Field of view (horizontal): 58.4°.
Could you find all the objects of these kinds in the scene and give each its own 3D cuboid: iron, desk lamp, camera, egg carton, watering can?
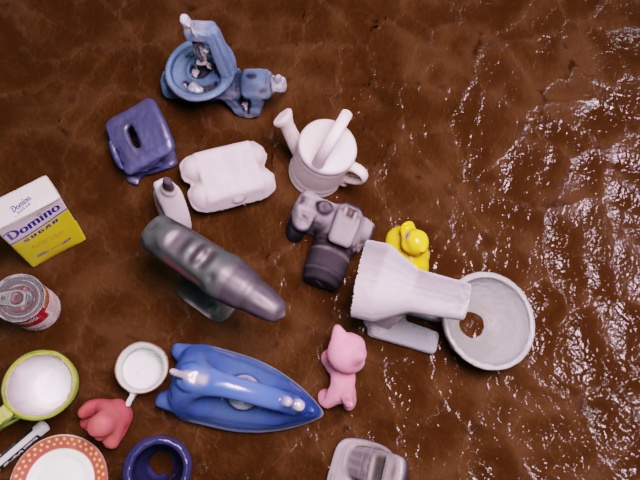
[{"bbox_3d":[-0.105,0.226,0.845,0.258,0.141,0.119,15,71,-7],"label":"iron"},{"bbox_3d":[0.132,0.092,0.897,0.203,0.213,0.118,17,71,-7],"label":"desk lamp"},{"bbox_3d":[0.009,0.003,0.956,0.143,0.100,0.137,22,71,-5],"label":"camera"},{"bbox_3d":[-0.155,-0.106,0.970,0.150,0.069,0.107,-18,78,-16],"label":"egg carton"},{"bbox_3d":[0.003,-0.151,0.951,0.173,0.194,0.101,12,72,-8],"label":"watering can"}]

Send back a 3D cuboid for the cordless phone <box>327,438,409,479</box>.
[{"bbox_3d":[0.069,0.365,0.818,0.094,0.185,0.147,15,71,-7],"label":"cordless phone"}]

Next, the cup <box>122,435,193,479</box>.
[{"bbox_3d":[-0.222,0.336,0.812,0.092,0.095,0.118,-19,79,-16],"label":"cup"}]

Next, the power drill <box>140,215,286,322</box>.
[{"bbox_3d":[-0.156,0.059,0.847,0.229,0.208,0.076,35,70,0],"label":"power drill"}]

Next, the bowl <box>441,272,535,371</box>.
[{"bbox_3d":[0.278,0.143,0.987,0.167,0.074,0.167,3,73,-11],"label":"bowl"}]

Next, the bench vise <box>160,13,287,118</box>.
[{"bbox_3d":[-0.160,-0.296,0.945,0.208,0.219,0.121,-11,76,-15],"label":"bench vise"}]

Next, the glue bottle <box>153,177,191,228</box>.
[{"bbox_3d":[-0.232,-0.062,0.886,0.037,0.173,0.078,-31,82,-18],"label":"glue bottle"}]

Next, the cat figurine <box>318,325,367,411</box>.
[{"bbox_3d":[0.040,0.201,0.896,0.067,0.117,0.128,4,73,-11],"label":"cat figurine"}]

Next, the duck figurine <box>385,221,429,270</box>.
[{"bbox_3d":[0.161,0.016,0.993,0.078,0.086,0.104,-18,78,-16],"label":"duck figurine"}]

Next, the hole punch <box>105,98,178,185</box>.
[{"bbox_3d":[-0.296,-0.163,0.945,0.101,0.091,0.108,-23,80,-17],"label":"hole punch"}]

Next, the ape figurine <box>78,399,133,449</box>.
[{"bbox_3d":[-0.308,0.261,0.817,0.076,0.092,0.078,-20,79,-17],"label":"ape figurine"}]
